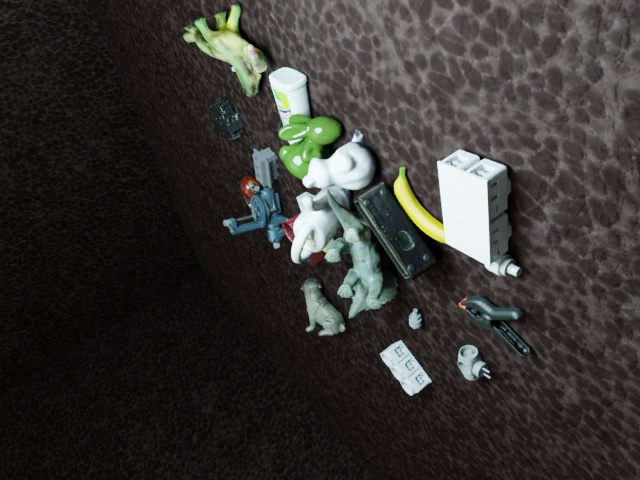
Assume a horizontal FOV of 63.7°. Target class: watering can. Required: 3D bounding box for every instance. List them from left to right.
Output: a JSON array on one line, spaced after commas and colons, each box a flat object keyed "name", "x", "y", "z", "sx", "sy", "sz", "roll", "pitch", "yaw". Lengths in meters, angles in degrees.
[{"name": "watering can", "x": 0.004, "y": -0.066, "z": 1.309, "sx": 0.104, "sy": 0.228, "sz": 0.340, "roll": 32, "pitch": 151, "yaw": 10}]

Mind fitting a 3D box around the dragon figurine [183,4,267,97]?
[{"name": "dragon figurine", "x": -0.256, "y": -0.502, "z": 1.423, "sx": 0.412, "sy": 0.123, "sz": 0.239, "roll": 16, "pitch": 137, "yaw": 61}]

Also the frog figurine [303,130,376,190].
[{"name": "frog figurine", "x": 0.044, "y": -0.155, "z": 1.167, "sx": 0.123, "sy": 0.161, "sz": 0.135, "roll": 53, "pitch": 158, "yaw": 8}]
